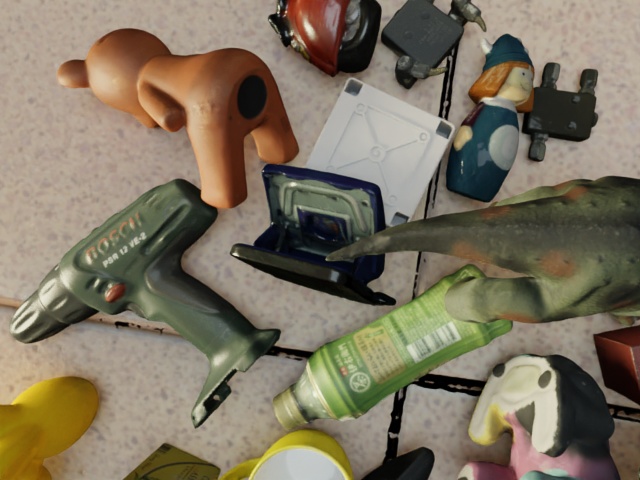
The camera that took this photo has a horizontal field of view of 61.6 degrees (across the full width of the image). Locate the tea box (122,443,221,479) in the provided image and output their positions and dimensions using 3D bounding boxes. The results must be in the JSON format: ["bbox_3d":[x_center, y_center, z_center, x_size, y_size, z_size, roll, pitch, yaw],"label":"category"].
[{"bbox_3d":[-0.162,0.286,0.484,0.068,0.098,0.169,24,92,5],"label":"tea box"}]

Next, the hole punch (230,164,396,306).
[{"bbox_3d":[-0.001,-0.001,0.467,0.142,0.115,0.092,11,75,18],"label":"hole punch"}]

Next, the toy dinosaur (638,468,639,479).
[{"bbox_3d":[0.325,0.217,0.387,0.471,0.105,0.198,-1,71,-22],"label":"toy dinosaur"}]

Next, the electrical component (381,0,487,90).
[{"bbox_3d":[0.103,-0.194,0.504,0.102,0.045,0.078,-43,87,2],"label":"electrical component"}]

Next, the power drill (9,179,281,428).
[{"bbox_3d":[-0.155,0.073,0.507,0.232,0.086,0.207,-46,78,4],"label":"power drill"}]

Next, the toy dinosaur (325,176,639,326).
[{"bbox_3d":[0.225,0.001,0.386,0.405,0.192,0.131,-5,74,-26],"label":"toy dinosaur"}]

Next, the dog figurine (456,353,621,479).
[{"bbox_3d":[0.229,0.222,0.449,0.219,0.108,0.191,36,61,-11],"label":"dog figurine"}]

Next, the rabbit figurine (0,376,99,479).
[{"bbox_3d":[-0.284,0.191,0.484,0.122,0.162,0.173,40,74,17],"label":"rabbit figurine"}]

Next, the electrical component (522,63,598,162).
[{"bbox_3d":[0.226,-0.117,0.503,0.063,0.021,0.094,12,89,4],"label":"electrical component"}]

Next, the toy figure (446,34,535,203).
[{"bbox_3d":[0.160,-0.112,0.491,0.058,0.064,0.154,19,94,29],"label":"toy figure"}]

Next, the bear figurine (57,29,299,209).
[{"bbox_3d":[-0.134,-0.124,0.499,0.196,0.120,0.131,14,134,30],"label":"bear figurine"}]

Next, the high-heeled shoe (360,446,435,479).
[{"bbox_3d":[0.054,0.312,0.475,0.145,0.086,0.248,43,98,3],"label":"high-heeled shoe"}]

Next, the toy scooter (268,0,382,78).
[{"bbox_3d":[0.000,-0.247,0.500,0.135,0.075,0.183,14,87,6],"label":"toy scooter"}]
